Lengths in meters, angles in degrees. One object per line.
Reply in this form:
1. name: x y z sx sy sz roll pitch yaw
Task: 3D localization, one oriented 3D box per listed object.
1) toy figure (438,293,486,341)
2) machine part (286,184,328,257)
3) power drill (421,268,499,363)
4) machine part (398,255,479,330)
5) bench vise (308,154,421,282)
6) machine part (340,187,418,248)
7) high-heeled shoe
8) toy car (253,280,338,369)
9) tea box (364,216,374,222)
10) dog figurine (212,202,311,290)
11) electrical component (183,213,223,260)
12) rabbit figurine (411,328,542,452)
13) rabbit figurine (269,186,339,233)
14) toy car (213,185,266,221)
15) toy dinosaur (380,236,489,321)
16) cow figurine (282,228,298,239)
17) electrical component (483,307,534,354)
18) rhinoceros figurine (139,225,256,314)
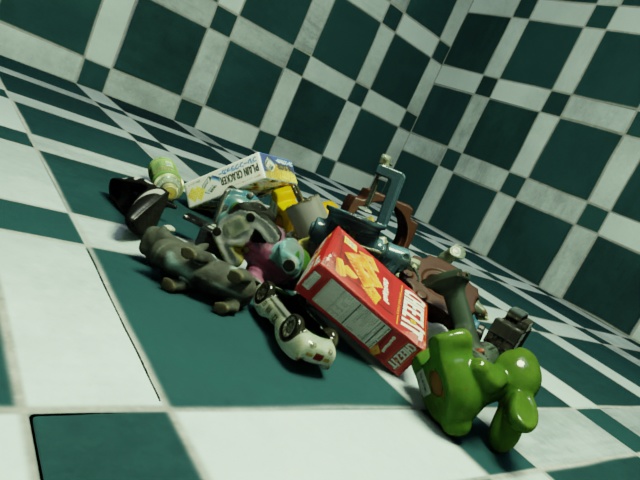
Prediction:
1. toy figure: 0.264 0.157 1.144 0.180 0.089 0.082 26 5 20
2. machine part: -0.002 -0.003 1.101 0.079 0.079 0.243 -47 113 -78
3. power drill: 0.243 0.155 0.911 0.232 0.086 0.207 14 52 -61
4. machine part: 0.236 0.103 1.085 0.179 0.056 0.179 15 37 -11
5. bench vise: 0.105 -0.036 1.005 0.224 0.240 0.129 21 4 8
6. machine part: 0.140 -0.025 1.431 0.201 0.201 0.087 21 10 -16
7. high-heeled shoe: -0.344 -0.073 0.955 0.145 0.086 0.249 21 7 -3
8. toy car: -0.040 0.116 0.770 0.073 0.056 0.202 26 6 -30
9. tea box: 0.101 0.043 1.125 0.068 0.169 0.098 -16 6 8
10. dog figurine: -0.084 0.013 0.970 0.191 0.108 0.219 53 12 2
11. electrical component: -0.205 -0.004 1.000 0.119 0.047 0.075 24 11 -1
12. rabbit figurine: 0.236 0.196 0.735 0.170 0.121 0.159 -4 50 -16
13. rabbit figurine: -0.028 -0.040 1.265 0.173 0.162 0.122 -12 31 -35
14. toy car: -0.156 -0.047 1.152 0.103 0.109 0.161 23 2 16
15. toy dinosaur: 0.208 0.085 1.282 0.405 0.131 0.192 13 -32 1
16. cow figurine: -0.066 0.009 1.162 0.167 0.068 0.098 18 -19 -39
17. electrical component: 0.364 0.197 1.058 0.058 0.134 0.115 31 11 27
18. rhinoceros figurine: -0.181 0.037 0.793 0.190 0.073 0.112 26 12 6
